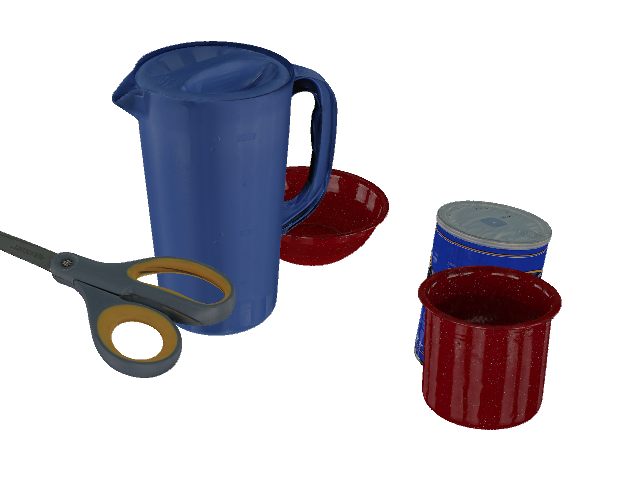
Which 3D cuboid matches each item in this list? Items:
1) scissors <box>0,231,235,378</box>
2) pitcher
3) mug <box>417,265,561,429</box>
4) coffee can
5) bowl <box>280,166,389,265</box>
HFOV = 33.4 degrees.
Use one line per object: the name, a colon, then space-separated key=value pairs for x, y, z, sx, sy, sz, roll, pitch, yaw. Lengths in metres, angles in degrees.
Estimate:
scissors: x=-0.152 y=0.032 z=0.640 sx=0.202 sy=0.016 sz=0.096 roll=8 pitch=45 yaw=10
pitcher: x=-0.080 y=-0.043 z=0.932 sx=0.149 sy=0.243 sz=0.144 roll=16 pitch=34 yaw=23
mug: x=0.110 y=0.067 z=0.724 sx=0.093 sy=0.081 sz=0.117 roll=1 pitch=23 yaw=1
coffee can: x=0.146 y=0.046 z=0.973 sx=0.103 sy=0.140 sz=0.103 roll=6 pitch=22 yaw=-3
bowl: x=-0.011 y=-0.020 z=1.110 sx=0.162 sy=0.055 sz=0.162 roll=3 pitch=30 yaw=-2
